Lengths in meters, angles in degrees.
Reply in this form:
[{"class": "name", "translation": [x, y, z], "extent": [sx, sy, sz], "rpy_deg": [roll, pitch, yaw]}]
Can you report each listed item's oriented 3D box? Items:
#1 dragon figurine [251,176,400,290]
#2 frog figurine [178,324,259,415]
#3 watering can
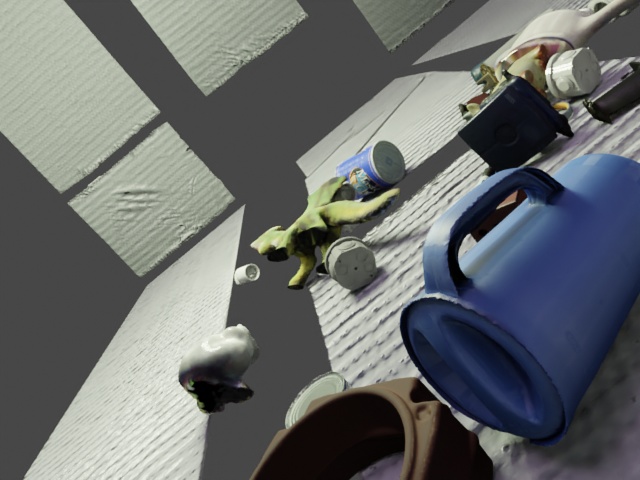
[{"class": "dragon figurine", "translation": [0.003, -0.052, 1.029], "extent": [0.405, 0.121, 0.249], "rpy_deg": [-32, 31, 30]}, {"class": "frog figurine", "translation": [-0.158, 0.187, 0.847], "extent": [0.135, 0.122, 0.163], "rpy_deg": [-54, 17, 34]}, {"class": "watering can", "translation": [0.485, -0.399, 1.008], "extent": [0.345, 0.103, 0.229], "rpy_deg": [-15, 30, 51]}]
